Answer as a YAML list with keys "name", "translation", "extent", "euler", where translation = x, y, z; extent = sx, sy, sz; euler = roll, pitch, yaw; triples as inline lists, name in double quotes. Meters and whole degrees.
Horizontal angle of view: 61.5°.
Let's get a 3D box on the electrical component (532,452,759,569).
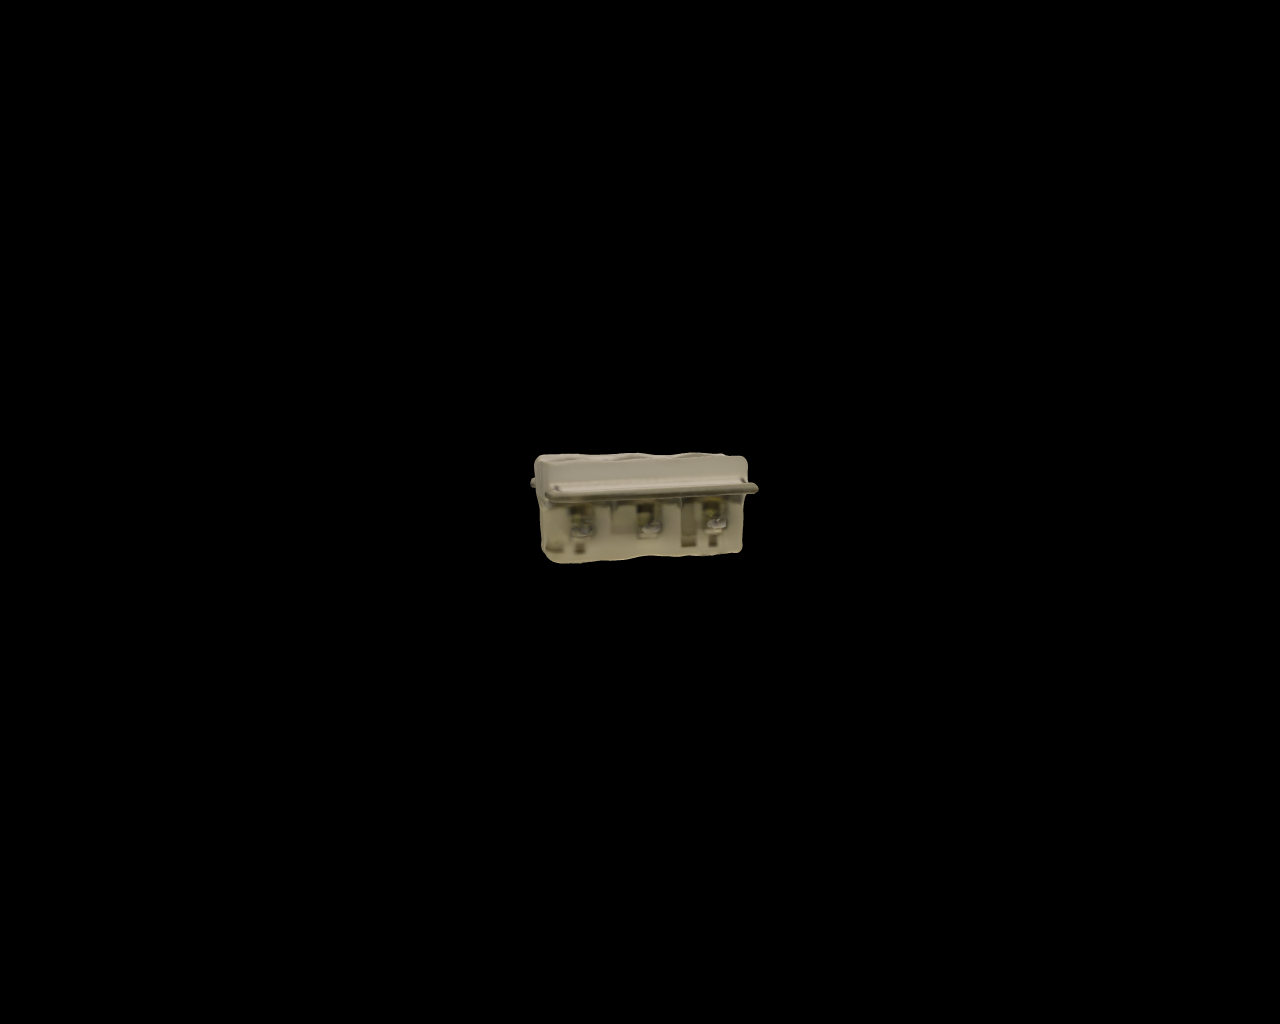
- name: "electrical component"
  translation: [0.001, -0.003, 0.650]
  extent: [0.121, 0.063, 0.079]
  euler: [-2, 8, -14]
